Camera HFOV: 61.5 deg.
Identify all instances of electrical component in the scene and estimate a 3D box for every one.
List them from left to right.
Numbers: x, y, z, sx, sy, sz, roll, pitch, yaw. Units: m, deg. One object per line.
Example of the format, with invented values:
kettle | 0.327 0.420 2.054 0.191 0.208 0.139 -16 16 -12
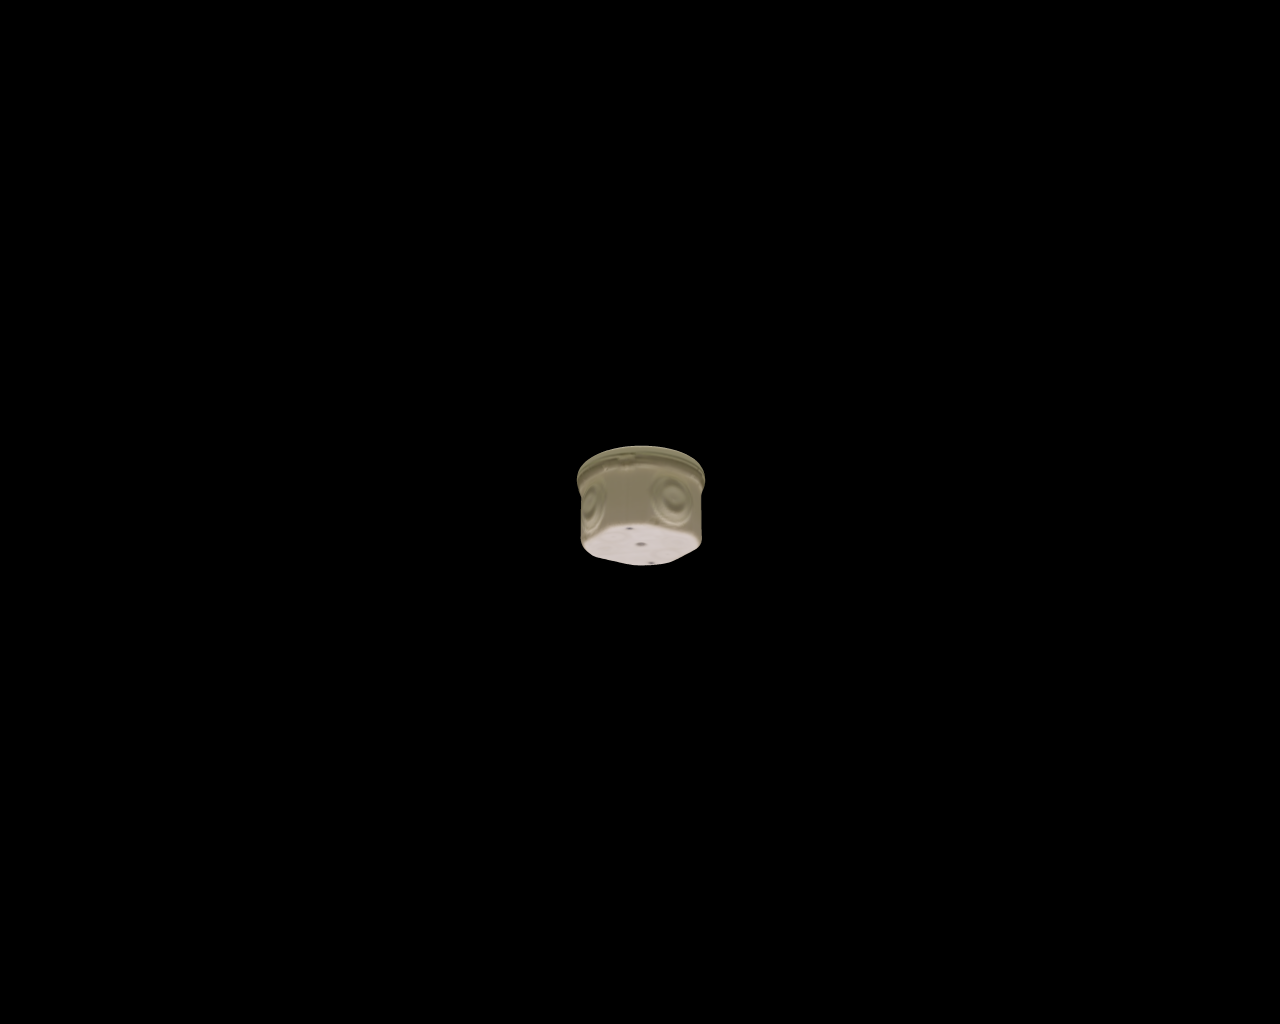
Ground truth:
electrical component | 0.001 -0.003 0.650 0.080 0.051 0.080 0 -23 0
